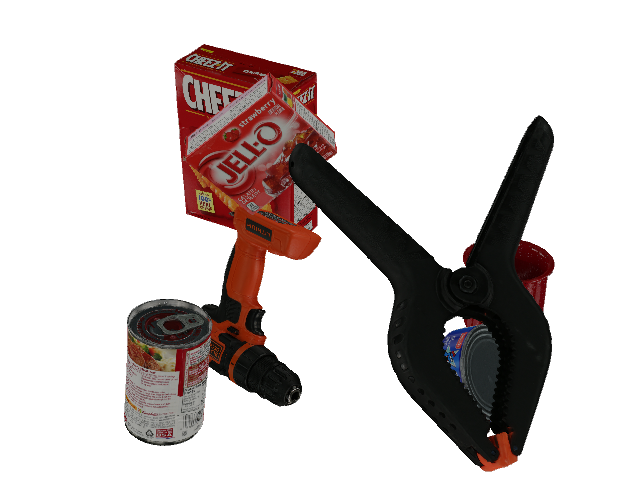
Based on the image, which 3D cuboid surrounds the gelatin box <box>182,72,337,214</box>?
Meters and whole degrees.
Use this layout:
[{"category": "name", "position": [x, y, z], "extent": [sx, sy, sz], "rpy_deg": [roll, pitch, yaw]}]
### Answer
[{"category": "gelatin box", "position": [-0.044, -0.068, 0.778], "extent": [0.089, 0.030, 0.073], "rpy_deg": [-34, -55, 23]}]

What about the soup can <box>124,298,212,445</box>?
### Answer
[{"category": "soup can", "position": [-0.126, 0.109, 0.877], "extent": [0.068, 0.102, 0.068], "rpy_deg": [6, 29, -4]}]

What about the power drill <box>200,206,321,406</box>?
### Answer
[{"category": "power drill", "position": [-0.066, 0.068, 1.169], "extent": [0.185, 0.188, 0.057], "rpy_deg": [27, 11, 39]}]

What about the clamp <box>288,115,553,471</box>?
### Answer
[{"category": "clamp", "position": [0.068, 0.026, 0.611], "extent": [0.164, 0.210, 0.036], "rpy_deg": [-2, -18, -10]}]

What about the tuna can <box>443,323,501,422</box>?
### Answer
[{"category": "tuna can", "position": [0.138, 0.117, 0.928], "extent": [0.085, 0.086, 0.034], "rpy_deg": [0, -12, -45]}]

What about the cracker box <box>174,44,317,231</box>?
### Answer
[{"category": "cracker box", "position": [-0.089, -0.112, 1.294], "extent": [0.164, 0.214, 0.072], "rpy_deg": [18, 39, 25]}]

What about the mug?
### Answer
[{"category": "mug", "position": [0.190, 0.049, 1.119], "extent": [0.093, 0.081, 0.117], "rpy_deg": [-5, 29, -8]}]
